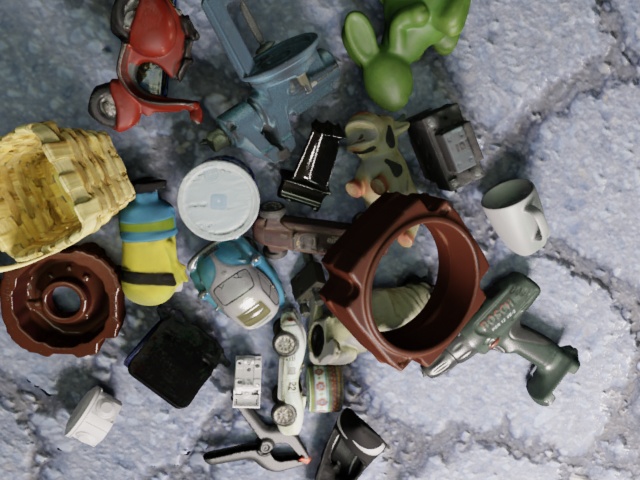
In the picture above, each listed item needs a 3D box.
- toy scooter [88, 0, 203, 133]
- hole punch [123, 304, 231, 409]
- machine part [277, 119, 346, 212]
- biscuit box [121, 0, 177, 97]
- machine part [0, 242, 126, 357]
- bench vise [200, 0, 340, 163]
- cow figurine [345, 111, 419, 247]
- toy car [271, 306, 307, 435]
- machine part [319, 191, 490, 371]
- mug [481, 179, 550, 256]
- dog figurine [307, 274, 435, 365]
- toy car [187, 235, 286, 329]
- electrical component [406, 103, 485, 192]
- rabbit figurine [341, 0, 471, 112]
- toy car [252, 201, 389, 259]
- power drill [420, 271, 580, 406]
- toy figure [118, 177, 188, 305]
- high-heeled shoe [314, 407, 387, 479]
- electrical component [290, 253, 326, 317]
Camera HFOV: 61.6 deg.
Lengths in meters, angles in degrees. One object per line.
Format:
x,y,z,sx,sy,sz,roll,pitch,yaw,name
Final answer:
-0.201,-0.214,0.673,0.135,0.075,0.183,17,102,-12,toy scooter
-0.223,0.180,0.816,0.142,0.092,0.116,42,64,-10,hole punch
-0.010,-0.108,0.784,0.084,0.039,0.138,23,122,-7,machine part
-0.228,-0.295,0.722,0.059,0.063,0.202,7,101,-9,biscuit box
-0.369,0.085,0.784,0.179,0.056,0.179,-1,102,-6,machine part
-0.089,-0.231,0.713,0.224,0.129,0.240,-33,121,-8,bench vise
0.096,-0.099,0.783,0.127,0.086,0.194,-53,125,-39,cow figurine
-0.048,0.203,0.839,0.056,0.073,0.201,2,101,-4,toy car
0.116,0.053,0.712,0.201,0.087,0.201,-46,115,-13,machine part
0.315,-0.028,0.828,0.081,0.110,0.107,-38,116,-10,mug
0.090,0.133,0.839,0.190,0.121,0.172,10,134,-26,dog figurine
-0.111,0.076,0.773,0.109,0.103,0.161,-33,126,2,toy car
0.178,-0.133,0.770,0.058,0.134,0.114,-28,101,-2,electrical component
0.106,-0.269,0.739,0.159,0.121,0.170,24,94,-4,rabbit figurine
-0.002,-0.002,0.780,0.202,0.053,0.089,9,125,9,toy car
0.304,0.182,0.884,0.207,0.086,0.232,38,92,-5,power drill
-0.247,0.004,0.768,0.089,0.082,0.180,-11,106,-21,toy figure
0.025,0.342,0.818,0.086,0.248,0.145,37,72,24,high-heeled shoe
-0.020,0.066,0.822,0.021,0.094,0.063,16,135,-37,electrical component
